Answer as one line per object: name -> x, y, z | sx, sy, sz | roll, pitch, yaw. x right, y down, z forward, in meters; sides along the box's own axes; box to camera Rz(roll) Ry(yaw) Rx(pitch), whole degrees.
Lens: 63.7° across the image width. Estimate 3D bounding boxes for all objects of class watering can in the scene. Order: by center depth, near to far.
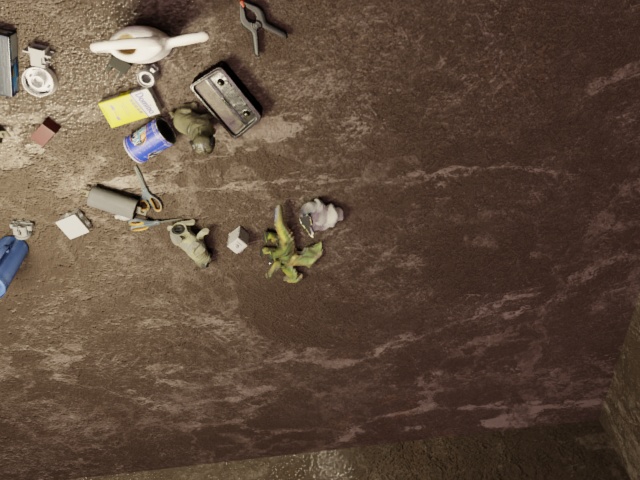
watering can -> -0.478, -0.571, 1.498 | 0.348, 0.228, 0.102 | -5, 110, 0

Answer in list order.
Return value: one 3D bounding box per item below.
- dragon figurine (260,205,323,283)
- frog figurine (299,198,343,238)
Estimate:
dragon figurine -> -0.102, 0.031, 2.052 | 0.243, 0.125, 0.401 | -1, 130, -25
frog figurine -> 0.006, -0.099, 1.961 | 0.161, 0.124, 0.135 | -31, 121, -26
